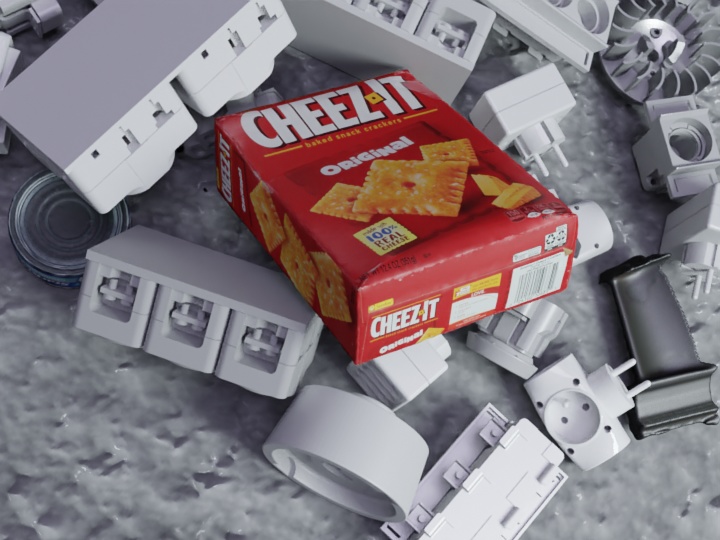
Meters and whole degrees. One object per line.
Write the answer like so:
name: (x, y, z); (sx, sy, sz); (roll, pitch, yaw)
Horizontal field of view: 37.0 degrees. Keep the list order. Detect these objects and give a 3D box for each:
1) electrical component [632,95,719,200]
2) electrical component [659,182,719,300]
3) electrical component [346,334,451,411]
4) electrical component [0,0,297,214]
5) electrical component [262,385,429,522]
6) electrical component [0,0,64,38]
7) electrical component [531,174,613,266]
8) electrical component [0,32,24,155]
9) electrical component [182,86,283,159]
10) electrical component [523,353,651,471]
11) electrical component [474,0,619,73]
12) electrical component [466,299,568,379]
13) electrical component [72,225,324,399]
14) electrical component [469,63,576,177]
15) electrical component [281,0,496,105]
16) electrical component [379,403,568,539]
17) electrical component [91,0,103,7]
electrical component: (0.250, -0.093, 0.855); (0.042, 0.064, 0.081); (-9, 77, -12)
electrical component: (0.269, -0.014, 0.827); (0.047, 0.083, 0.075); (19, 73, -5)
electrical component: (0.039, 0.058, 0.766); (0.076, 0.083, 0.047); (-39, 85, -17)
electrical component: (-0.146, -0.136, 0.744); (0.186, 0.060, 0.105); (-45, 54, -12)
electrical component: (-0.005, 0.119, 0.732); (0.108, 0.108, 0.060); (29, 66, -2)
electrical component: (-0.265, -0.204, 0.794); (0.057, 0.058, 0.078); (-32, 82, -19)
electrical component: (0.143, -0.036, 0.831); (0.077, 0.043, 0.079); (-24, 81, -15)
electrical component: (-0.279, -0.119, 0.766); (0.061, 0.061, 0.096); (12, 74, -7)
electrical component: (-0.099, -0.125, 0.801); (0.078, 0.058, 0.057); (-20, 75, 9)
electrical component: (0.174, 0.095, 0.791); (0.079, 0.044, 0.077); (-35, 83, 17)
electrical component: (0.136, -0.215, 0.848); (0.121, 0.063, 0.078); (26, 70, -29)
electrical component: (0.114, 0.043, 0.792); (0.058, 0.078, 0.057); (29, 91, 23)
electrical component: (-0.105, 0.029, 0.727); (0.150, 0.089, 0.061); (19, 105, 6)
electrical component: (0.137, -0.111, 0.847); (0.066, 0.047, 0.076); (-26, 81, -16)
electrical component: (0.018, -0.190, 0.825); (0.150, 0.089, 0.061); (25, 72, -3)
electrical component: (0.085, 0.163, 0.757); (0.079, 0.063, 0.121); (43, 72, 3)
electrical component: (-0.192, -0.244, 0.814); (0.079, 0.063, 0.121); (-39, 85, -17)
